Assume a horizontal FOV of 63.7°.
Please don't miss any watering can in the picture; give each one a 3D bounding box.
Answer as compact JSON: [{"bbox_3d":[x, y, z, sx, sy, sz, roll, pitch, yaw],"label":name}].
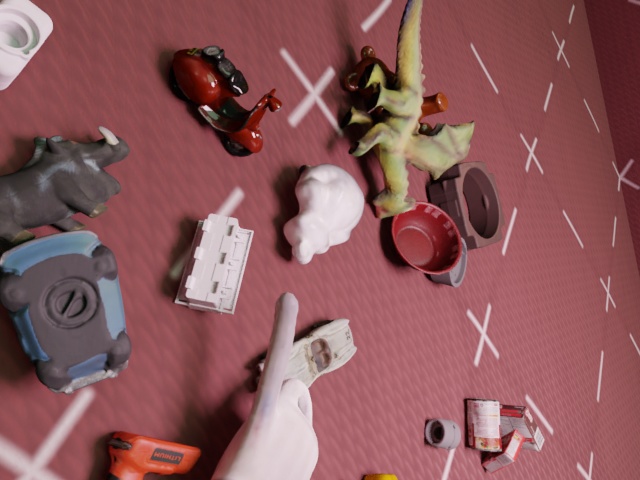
[{"bbox_3d":[-0.068,0.255,0.640,0.229,0.104,0.340,-52,144,-53],"label":"watering can"}]

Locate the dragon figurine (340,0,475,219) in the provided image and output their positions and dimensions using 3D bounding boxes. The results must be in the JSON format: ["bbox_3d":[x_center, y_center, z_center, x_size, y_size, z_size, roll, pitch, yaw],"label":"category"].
[{"bbox_3d":[0.186,-0.231,0.984,0.241,0.123,0.408,23,98,-19],"label":"dragon figurine"}]

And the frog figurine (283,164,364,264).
[{"bbox_3d":[0.003,-0.042,0.840,0.163,0.122,0.134,-68,146,-46],"label":"frog figurine"}]
